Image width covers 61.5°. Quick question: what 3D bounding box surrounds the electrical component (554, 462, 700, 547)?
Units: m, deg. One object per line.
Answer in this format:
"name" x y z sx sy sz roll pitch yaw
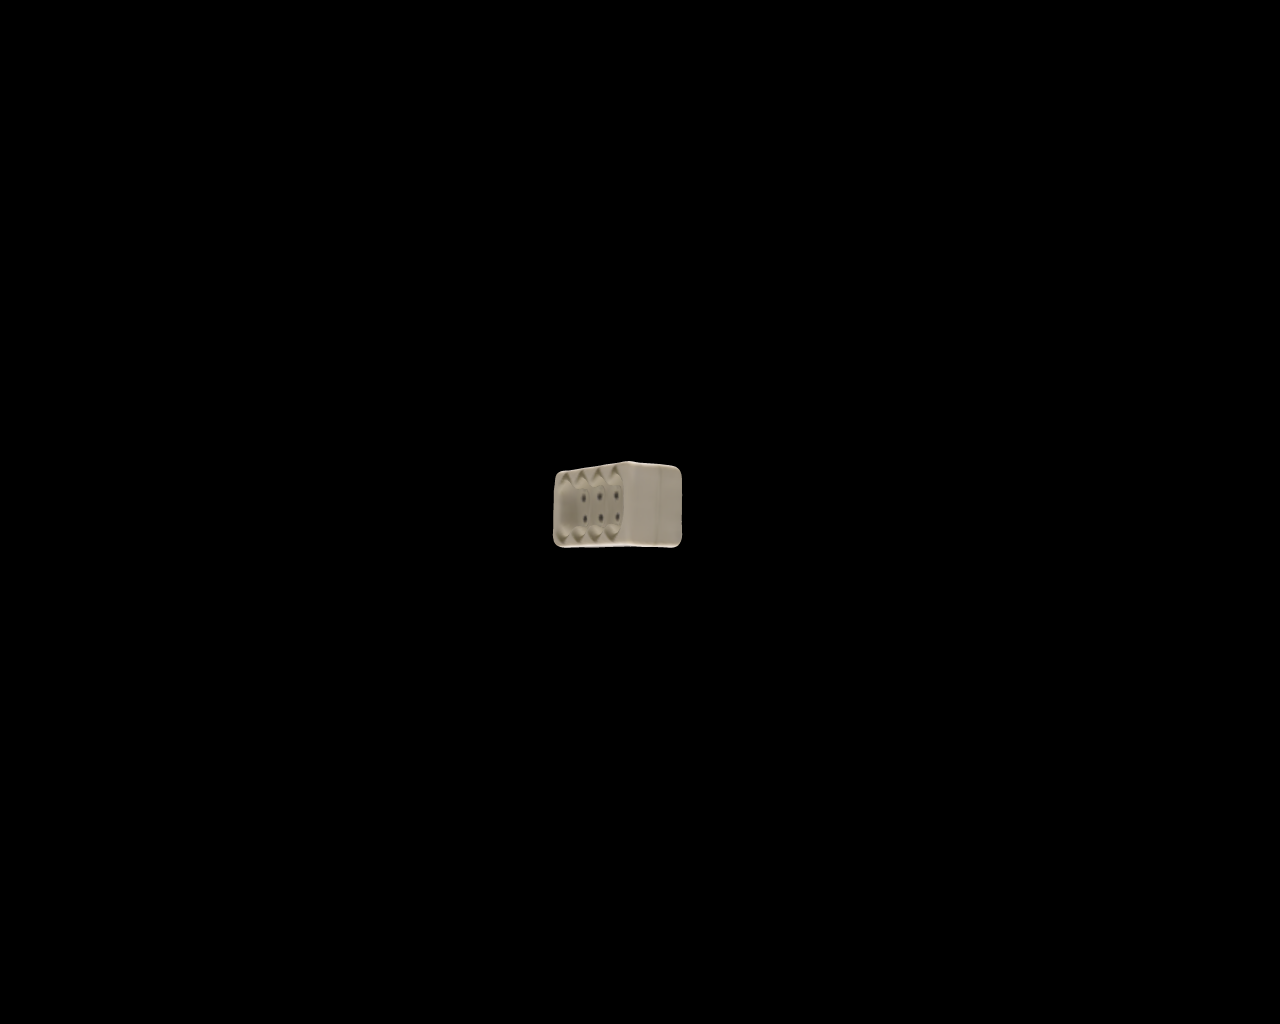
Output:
"electrical component" 0.001 -0.003 0.650 0.076 0.047 0.083 2 -3 -36
